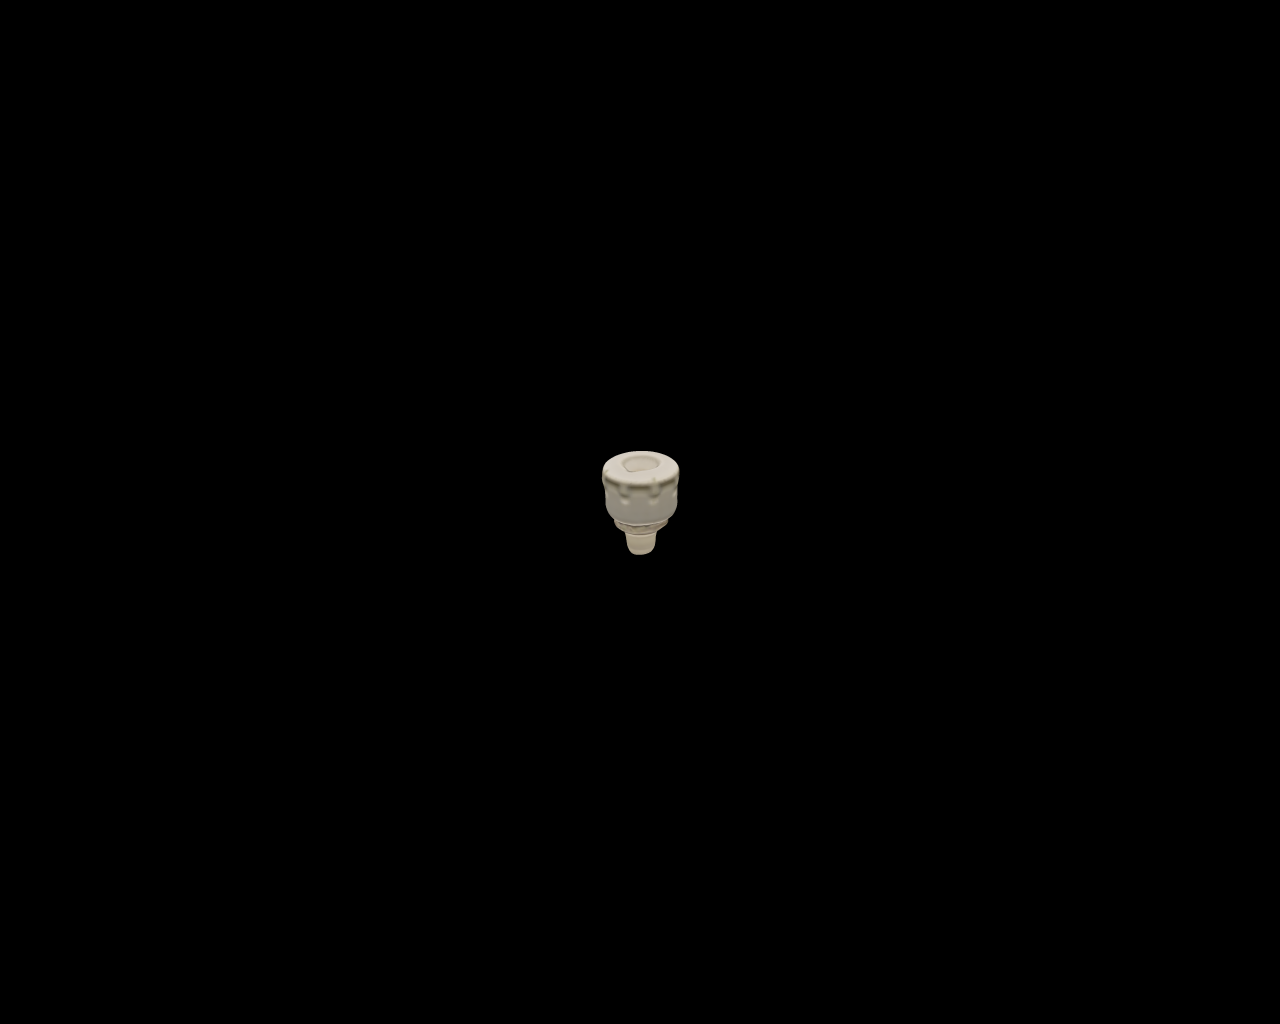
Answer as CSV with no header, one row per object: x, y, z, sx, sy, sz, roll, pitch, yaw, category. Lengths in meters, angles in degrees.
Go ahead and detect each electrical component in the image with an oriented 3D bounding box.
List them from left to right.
0.001,-0.003,0.650,0.048,0.062,0.048,0,26,0,electrical component
